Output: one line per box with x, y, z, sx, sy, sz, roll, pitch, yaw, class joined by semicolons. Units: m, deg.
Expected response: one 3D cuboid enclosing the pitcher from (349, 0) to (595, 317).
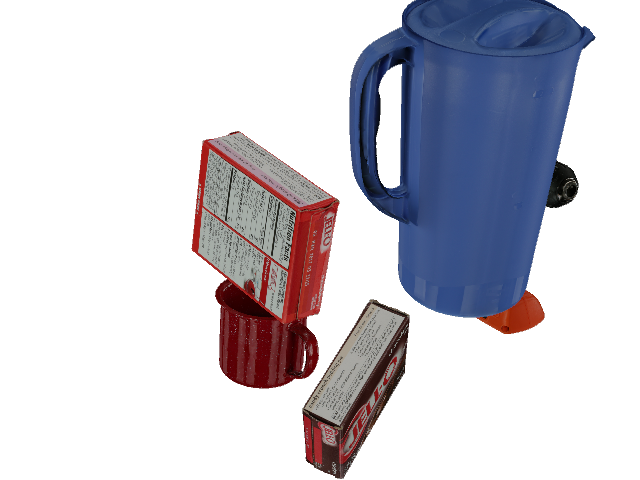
0.111;-0.062;0.830;0.149;0.243;0.144;16;35;20;pitcher

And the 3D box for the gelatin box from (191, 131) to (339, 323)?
-0.032;-0.008;0.587;0.030;0.073;0.089;-20;42;-38;gelatin box

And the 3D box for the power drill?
0.175;-0.010;1.016;0.057;0.188;0.185;-16;26;-25;power drill

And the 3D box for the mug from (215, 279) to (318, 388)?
-0.046;0.091;1.010;0.117;0.081;0.093;25;32;36;mug

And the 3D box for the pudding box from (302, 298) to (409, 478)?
0.028;0.115;0.824;0.039;0.113;0.090;23;-32;16;pudding box
